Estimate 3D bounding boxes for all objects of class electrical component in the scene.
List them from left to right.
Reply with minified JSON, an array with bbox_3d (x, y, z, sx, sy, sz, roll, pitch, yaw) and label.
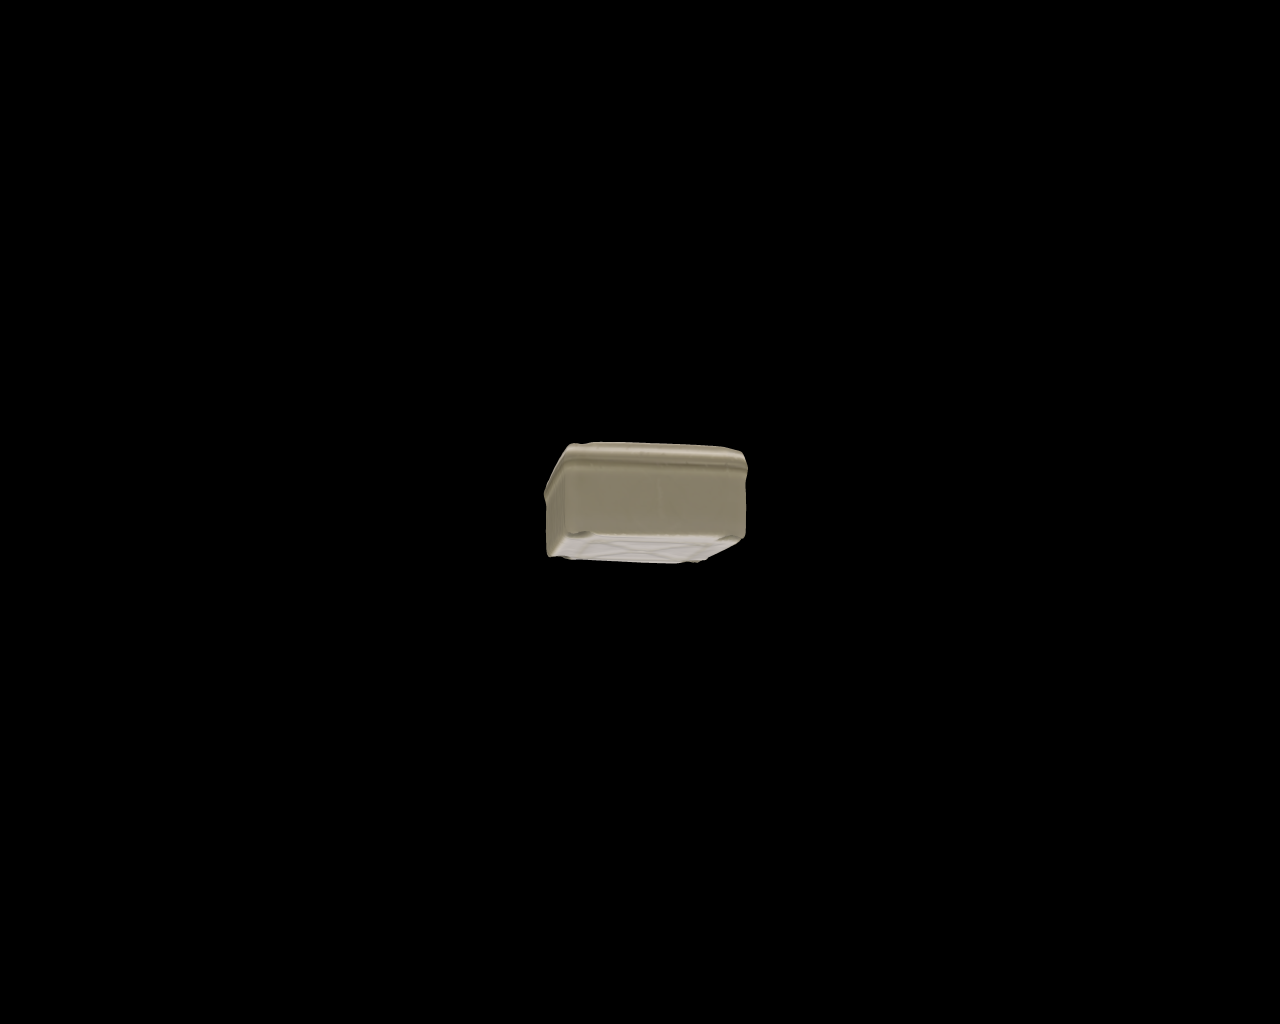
[{"bbox_3d":[0.001,-0.003,0.650,0.109,0.056,0.108,2,-11,-12],"label":"electrical component"}]
